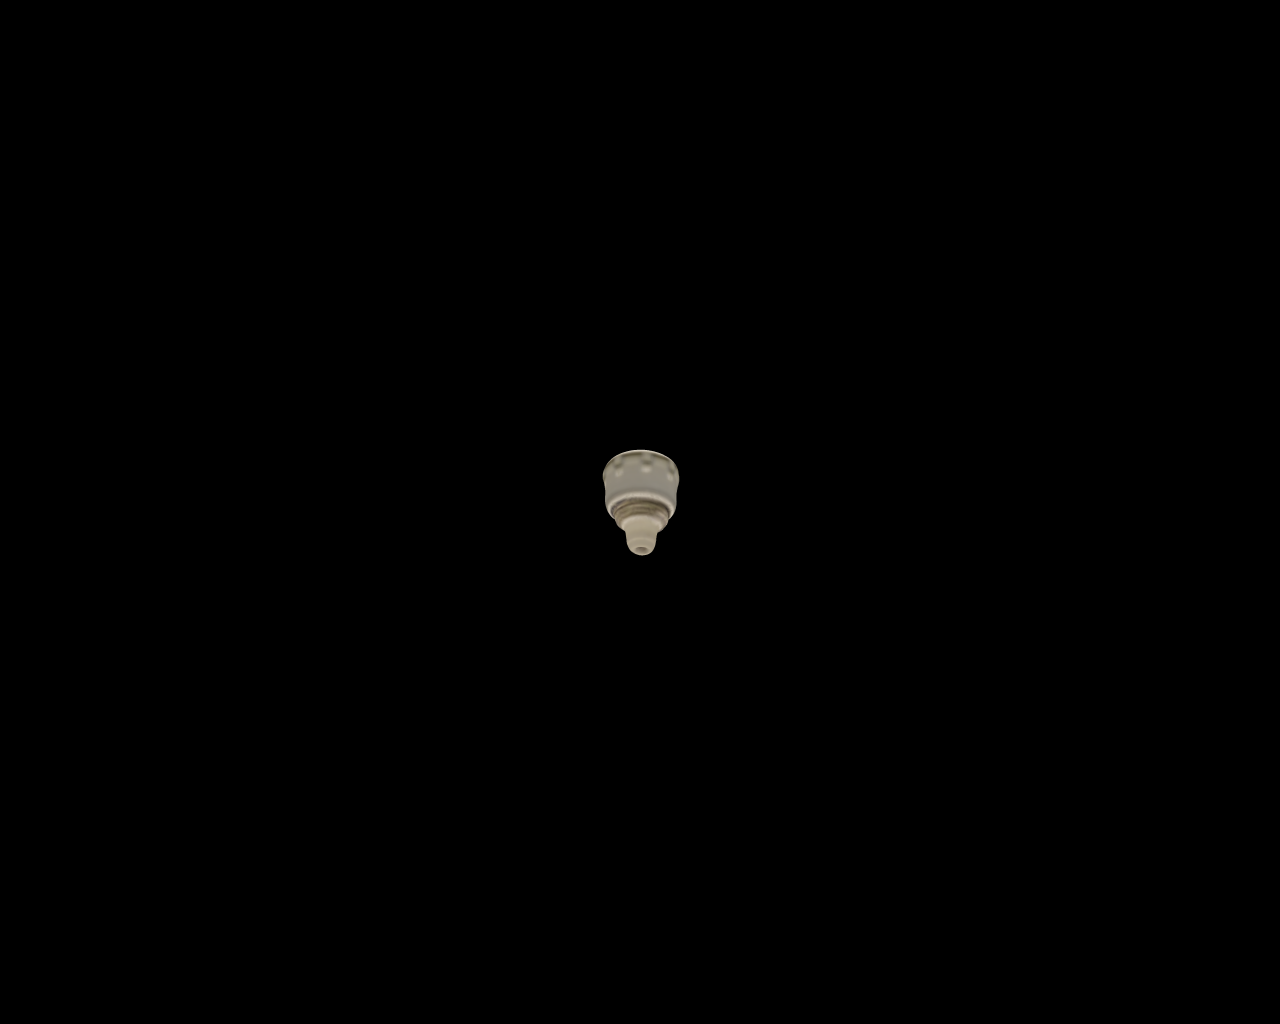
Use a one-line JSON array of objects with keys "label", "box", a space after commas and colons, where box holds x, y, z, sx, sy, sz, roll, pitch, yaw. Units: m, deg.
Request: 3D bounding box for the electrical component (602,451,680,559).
[{"label": "electrical component", "box": [0.001, -0.003, 0.650, 0.048, 0.062, 0.048, 0, -31, 0]}]
